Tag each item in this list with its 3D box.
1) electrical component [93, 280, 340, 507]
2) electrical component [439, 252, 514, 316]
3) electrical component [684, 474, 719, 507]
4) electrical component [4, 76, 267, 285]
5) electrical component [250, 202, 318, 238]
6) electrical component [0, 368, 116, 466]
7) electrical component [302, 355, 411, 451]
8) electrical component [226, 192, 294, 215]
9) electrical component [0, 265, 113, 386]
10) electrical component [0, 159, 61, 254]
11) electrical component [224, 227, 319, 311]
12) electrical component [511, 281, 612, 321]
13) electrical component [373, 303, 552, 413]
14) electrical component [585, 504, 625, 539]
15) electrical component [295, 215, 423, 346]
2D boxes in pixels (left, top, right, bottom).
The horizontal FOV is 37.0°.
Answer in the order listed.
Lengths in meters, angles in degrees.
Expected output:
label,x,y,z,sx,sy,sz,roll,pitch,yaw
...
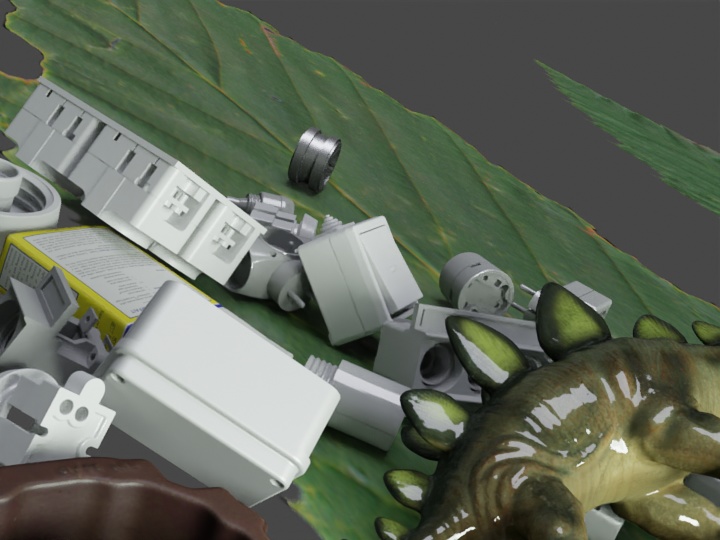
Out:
label,x,y,z,sx,sy,sz,roll,pitch,yaw
electrical component,-0.078,0.068,0.561,0.113,0.078,0.057,35,58,-9
electrical component,0.103,0.016,0.965,0.055,0.055,0.047,11,19,-27
electrical component,0.258,0.161,0.745,0.062,0.061,0.096,32,22,25
electrical component,-0.172,-0.064,0.796,0.186,0.060,0.105,32,-5,39
electrical component,-0.067,-0.028,0.912,0.055,0.048,0.066,14,20,-2
electrical component,-0.160,0.077,0.532,0.055,0.066,0.048,16,-15,42
electrical component,-0.011,0.081,0.694,0.081,0.043,0.043,23,20,3
electrical component,-0.092,-0.054,0.967,0.061,0.035,0.035,13,22,-18
electrical component,-0.174,0.044,0.584,0.064,0.081,0.042,36,9,-39
electrical component,-0.256,-0.043,0.729,0.108,0.060,0.108,19,20,-8
electrical component,-0.059,0.005,0.836,0.077,0.044,0.079,0,34,-45
electrical component,0.170,0.040,0.954,0.077,0.065,0.047,31,22,23
electrical component,0.076,0.068,0.778,0.121,0.078,0.063,10,4,-31
electrical component,0.143,0.134,0.702,0.077,0.043,0.079,29,42,18
electrical component,0.000,0.000,0.818,0.062,0.061,0.096,-24,93,-63
